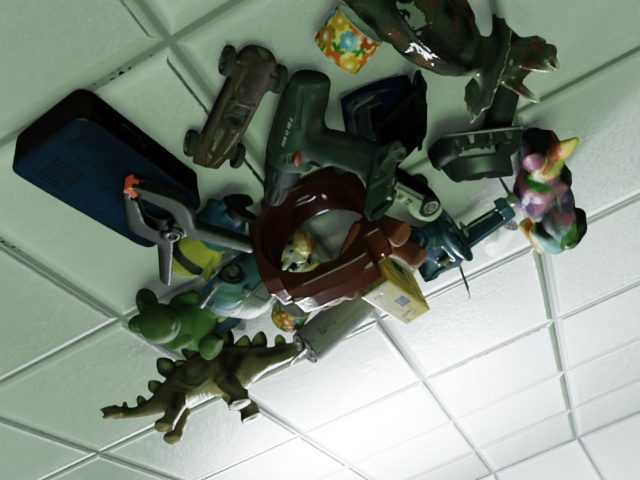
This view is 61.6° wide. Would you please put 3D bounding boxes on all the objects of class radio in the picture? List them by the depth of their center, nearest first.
[{"bbox_3d":[-0.284,-0.092,0.749,0.131,0.073,0.229,-35,138,15],"label":"radio"}]

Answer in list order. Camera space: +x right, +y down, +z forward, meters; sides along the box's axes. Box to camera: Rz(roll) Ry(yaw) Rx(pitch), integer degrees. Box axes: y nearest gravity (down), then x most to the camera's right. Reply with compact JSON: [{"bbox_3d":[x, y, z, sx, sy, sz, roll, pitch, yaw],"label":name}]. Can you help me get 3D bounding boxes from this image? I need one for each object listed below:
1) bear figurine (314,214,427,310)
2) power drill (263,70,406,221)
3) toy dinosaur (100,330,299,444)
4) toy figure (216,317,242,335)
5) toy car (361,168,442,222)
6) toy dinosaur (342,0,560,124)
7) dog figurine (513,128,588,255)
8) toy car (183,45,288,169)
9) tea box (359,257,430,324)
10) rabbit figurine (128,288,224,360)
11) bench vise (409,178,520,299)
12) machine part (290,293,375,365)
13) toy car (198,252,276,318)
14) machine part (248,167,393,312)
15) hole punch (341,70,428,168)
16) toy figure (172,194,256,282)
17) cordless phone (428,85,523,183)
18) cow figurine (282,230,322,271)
[{"bbox_3d":[0.066,0.047,0.921,0.196,0.132,0.120,-49,135,-11],"label":"bear figurine"},{"bbox_3d":[0.012,-0.108,0.764,0.086,0.207,0.231,-28,142,-41],"label":"power drill"},{"bbox_3d":[-0.187,0.260,1.065,0.471,0.199,0.105,-11,139,-18],"label":"toy dinosaur"},{"bbox_3d":[-0.158,0.133,1.045,0.154,0.064,0.057,-31,108,10],"label":"toy figure"},{"bbox_3d":[0.133,-0.090,0.903,0.201,0.074,0.056,22,124,-37],"label":"toy car"},{"bbox_3d":[0.117,-0.265,0.623,0.404,0.192,0.131,18,125,-36],"label":"toy dinosaur"},{"bbox_3d":[0.401,-0.090,0.937,0.108,0.191,0.219,-19,155,9],"label":"dog figurine"},{"bbox_3d":[-0.120,-0.172,0.739,0.089,0.053,0.202,11,129,-34],"label":"toy car"},{"bbox_3d":[0.142,0.093,1.087,0.068,0.098,0.169,-38,137,20],"label":"tea box"},{"bbox_3d":[-0.261,0.135,0.952,0.159,0.121,0.170,16,178,19],"label":"rabbit figurine"},{"bbox_3d":[0.274,-0.006,1.017,0.240,0.129,0.223,-36,140,23],"label":"bench vise"},{"bbox_3d":[0.029,0.167,1.085,0.243,0.079,0.079,-37,146,-27],"label":"machine part"},{"bbox_3d":[-0.125,0.080,0.922,0.162,0.103,0.109,-42,179,-45],"label":"toy car"},{"bbox_3d":[-0.002,-0.003,0.851,0.201,0.201,0.087,-27,139,8],"label":"machine part"},{"bbox_3d":[0.098,-0.178,0.803,0.116,0.092,0.142,-41,141,-22],"label":"hole punch"},{"bbox_3d":[-0.181,-0.009,0.870,0.089,0.082,0.180,34,126,-21],"label":"toy figure"},{"bbox_3d":[0.257,-0.192,0.855,0.147,0.089,0.184,-7,126,-12],"label":"cordless phone"},{"bbox_3d":[-0.043,0.048,0.995,0.098,0.068,0.167,-16,138,5],"label":"cow figurine"}]
